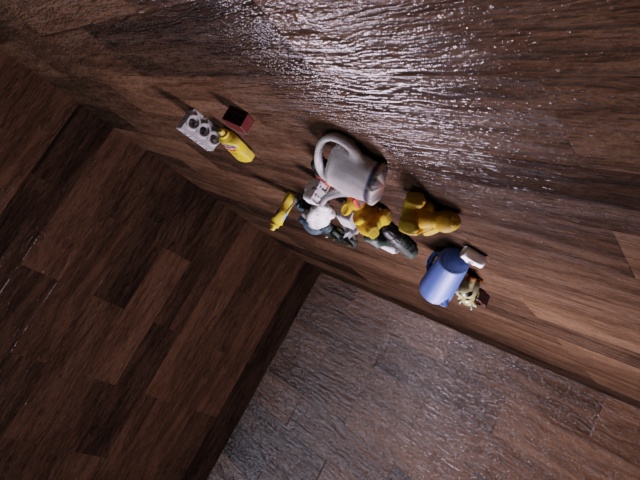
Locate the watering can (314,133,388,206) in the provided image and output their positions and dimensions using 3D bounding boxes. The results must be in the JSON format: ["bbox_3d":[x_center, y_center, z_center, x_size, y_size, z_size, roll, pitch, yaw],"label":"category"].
[{"bbox_3d":[0.082,-0.171,1.493,0.226,0.106,0.340,28,152,17],"label":"watering can"}]

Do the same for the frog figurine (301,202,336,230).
[{"bbox_3d":[0.007,-0.109,2.164,0.138,0.123,0.158,-2,176,-28],"label":"frog figurine"}]
